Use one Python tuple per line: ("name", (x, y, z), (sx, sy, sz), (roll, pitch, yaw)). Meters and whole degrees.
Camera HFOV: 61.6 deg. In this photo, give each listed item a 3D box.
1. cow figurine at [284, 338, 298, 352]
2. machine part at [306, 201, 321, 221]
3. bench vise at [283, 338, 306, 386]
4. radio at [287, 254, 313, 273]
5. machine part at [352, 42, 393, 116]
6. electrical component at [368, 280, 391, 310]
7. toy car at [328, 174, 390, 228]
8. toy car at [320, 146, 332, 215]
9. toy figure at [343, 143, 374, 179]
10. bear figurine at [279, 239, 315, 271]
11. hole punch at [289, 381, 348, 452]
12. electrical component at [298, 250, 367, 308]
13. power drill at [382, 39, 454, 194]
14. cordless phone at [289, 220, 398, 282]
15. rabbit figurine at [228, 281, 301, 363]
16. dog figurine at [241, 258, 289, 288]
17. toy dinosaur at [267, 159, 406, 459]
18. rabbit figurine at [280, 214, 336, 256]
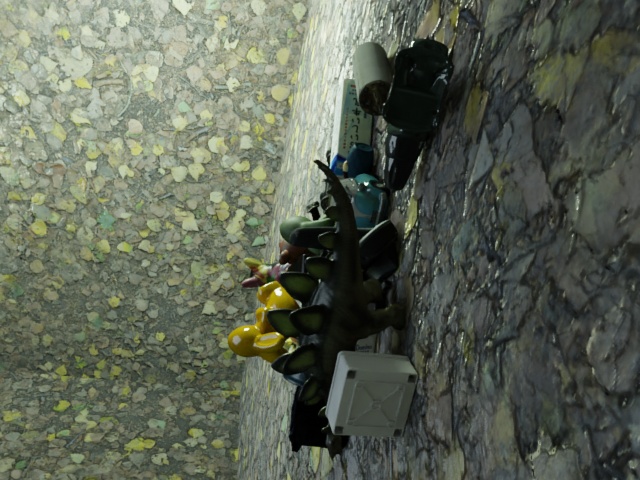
("cow figurine", (-0.041, 0.267, 1.387), (0.068, 0.098, 0.167), (50, 151, 28))
("machine part", (-0.002, -0.037, 1.438), (0.084, 0.039, 0.138), (-90, -16, -56))
("bench vise", (-0.024, 0.309, 1.201), (0.224, 0.129, 0.240), (-164, 87, -81))
("radio", (0.002, 0.090, 1.175), (0.229, 0.131, 0.073), (141, 136, -75))
("machine part", (0.107, -0.325, 1.079), (0.243, 0.079, 0.079), (-94, 16, -46))
("electrical component", (0.096, 0.109, 0.934), (0.094, 0.021, 0.063), (126, 157, -48))
("toy car", (0.069, -0.077, 1.034), (0.162, 0.103, 0.109), (-107, 28, -62))
("toy car", (0.035, -0.156, 1.386), (0.073, 0.056, 0.201), (-95, 12, -70))
("toy figure", (0.074, -0.126, 1.134), (0.058, 0.064, 0.154), (-72, -2, -60))
("bear figurine", (-0.057, 0.039, 1.355), (0.132, 0.195, 0.120), (18, 77, 39))
("hole punch", (0.000, 0.344, 1.072), (0.092, 0.116, 0.142), (-107, 26, -83))
("electrical component", (0.017, 0.099, 1.024), (0.134, 0.115, 0.058), (-57, 1, -18))
("power drill", (0.133, -0.178, 0.762), (0.207, 0.086, 0.231), (-14, -61, -76))
("cordless phone", (0.032, 0.021, 0.931), (0.146, 0.184, 0.089), (120, 151, -63))
("rabbit figurine", (-0.113, 0.202, 1.171), (0.163, 0.173, 0.121), (47, 159, 42))
("dog figurine", (-0.114, 0.098, 1.554), (0.191, 0.219, 0.108), (133, 141, -73))
("toy dinosaur", (0.026, 0.118, 0.820), (0.105, 0.198, 0.470), (19, 107, 58))
("rabbit figurine", (-0.002, -0.004, 1.163), (0.159, 0.170, 0.121), (-141, 59, -79))
